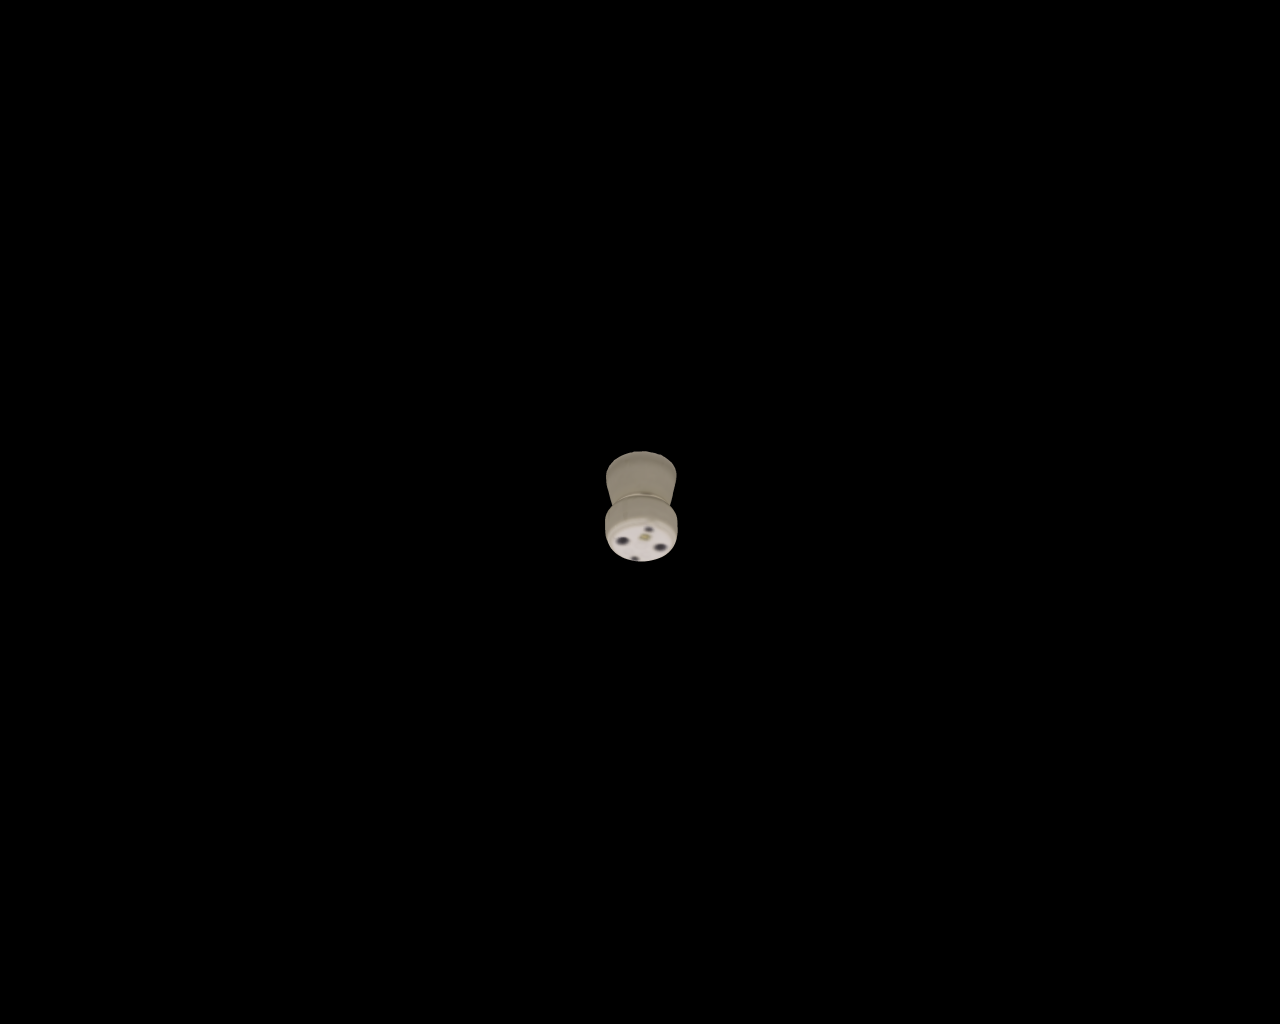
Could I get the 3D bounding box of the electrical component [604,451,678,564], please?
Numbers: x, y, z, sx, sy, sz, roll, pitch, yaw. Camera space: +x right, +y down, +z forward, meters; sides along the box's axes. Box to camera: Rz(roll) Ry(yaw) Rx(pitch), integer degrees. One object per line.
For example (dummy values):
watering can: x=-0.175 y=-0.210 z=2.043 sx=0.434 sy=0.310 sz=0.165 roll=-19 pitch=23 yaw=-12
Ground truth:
electrical component: x=0.001 y=-0.003 z=0.650 sx=0.045 sy=0.055 sz=0.044 roll=0 pitch=-38 yaw=0
